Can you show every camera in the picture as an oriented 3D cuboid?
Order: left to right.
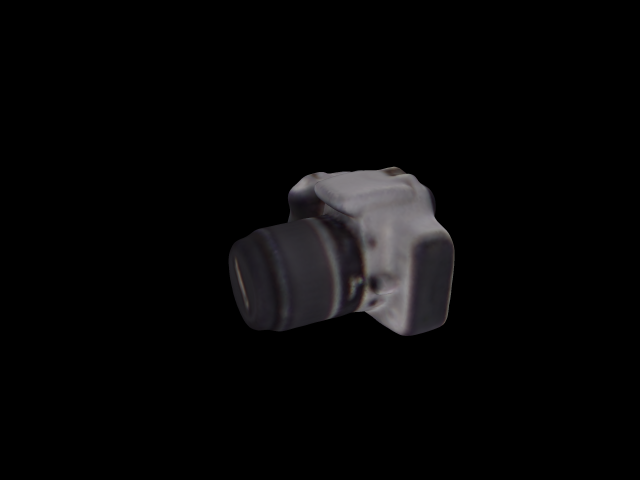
[{"bbox_3d":[0.004,0.001,0.400,0.137,0.101,0.142,-12,27,-24],"label":"camera"}]
